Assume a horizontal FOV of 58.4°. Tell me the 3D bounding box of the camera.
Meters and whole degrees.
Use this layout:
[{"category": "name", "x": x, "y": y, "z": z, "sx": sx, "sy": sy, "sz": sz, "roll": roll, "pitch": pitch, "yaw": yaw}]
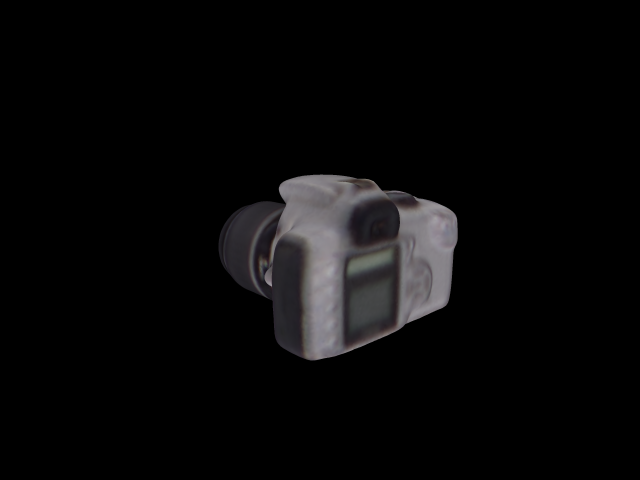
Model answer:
[{"category": "camera", "x": 0.004, "y": 0.001, "z": 0.400, "sx": 0.144, "sy": 0.101, "sz": 0.136, "roll": -13, "pitch": 20, "yaw": -42}]
